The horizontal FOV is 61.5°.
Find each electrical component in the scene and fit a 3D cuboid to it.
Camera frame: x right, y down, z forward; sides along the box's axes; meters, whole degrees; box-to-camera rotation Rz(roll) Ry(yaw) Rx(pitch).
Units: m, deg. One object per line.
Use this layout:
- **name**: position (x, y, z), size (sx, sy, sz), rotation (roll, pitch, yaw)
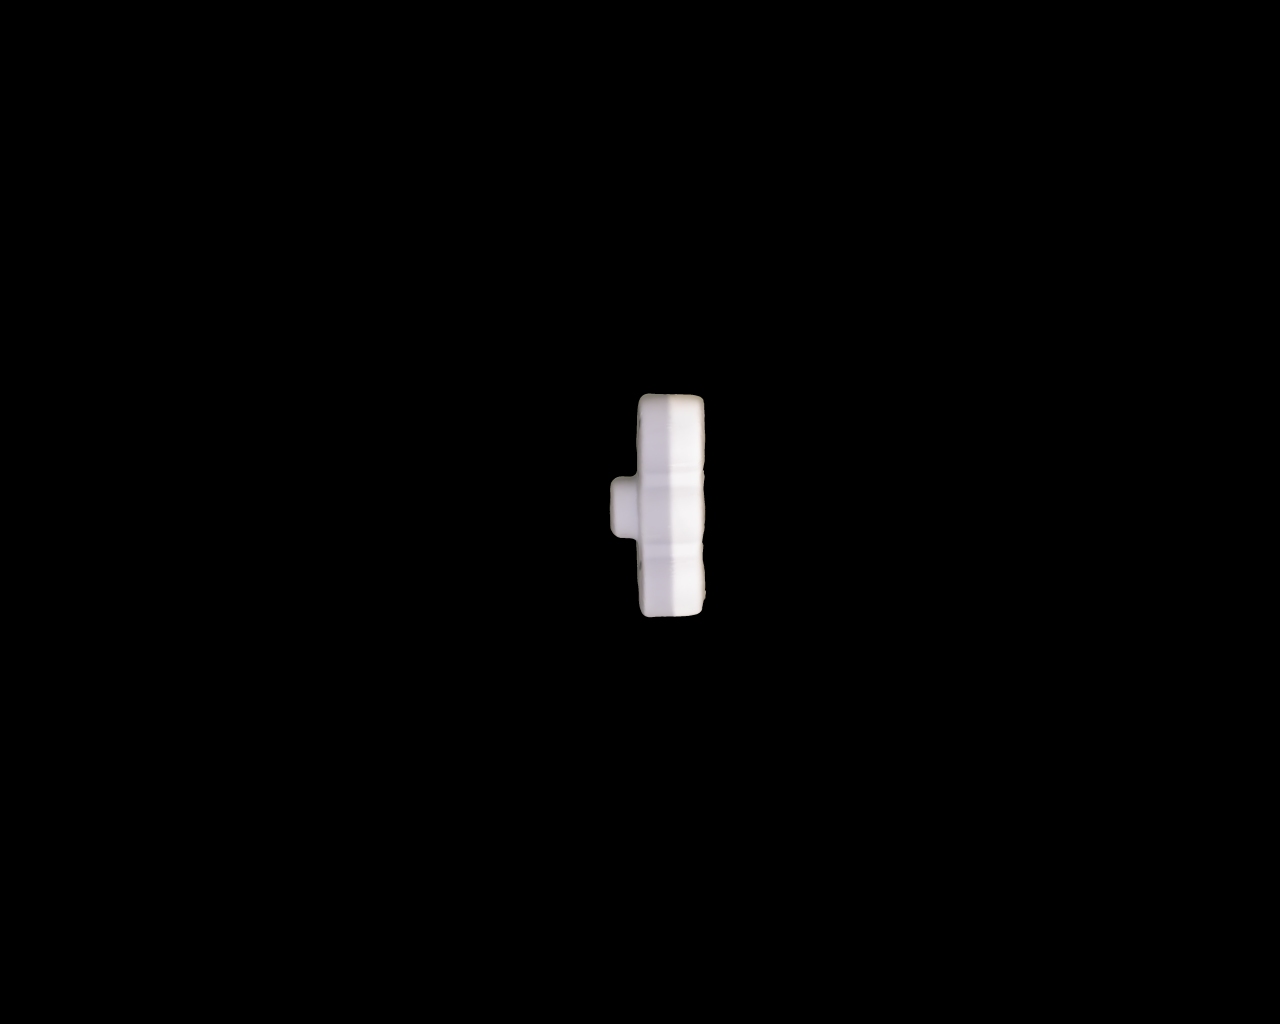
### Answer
- **electrical component**: position (0.001, -0.003, 0.650), size (0.074, 0.138, 0.052), rotation (0, 16, 0)
